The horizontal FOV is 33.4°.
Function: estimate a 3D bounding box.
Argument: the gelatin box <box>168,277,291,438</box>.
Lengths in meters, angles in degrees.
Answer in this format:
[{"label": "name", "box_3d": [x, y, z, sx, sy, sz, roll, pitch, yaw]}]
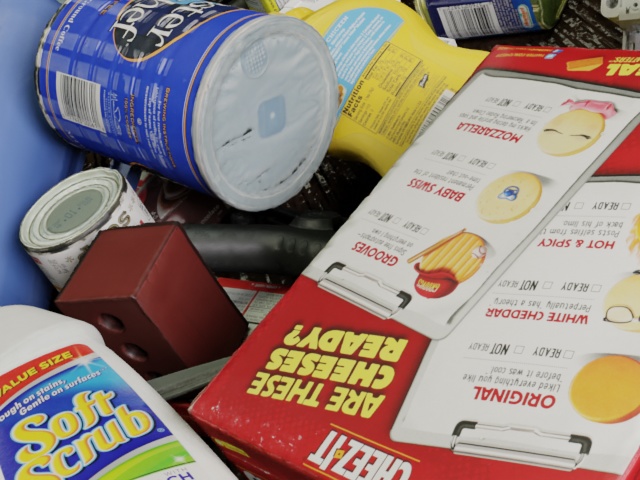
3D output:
[{"label": "gelatin box", "box_3d": [-0.042, 0.063, 0.561, 0.073, 0.030, 0.089, 4, 48, 36]}]

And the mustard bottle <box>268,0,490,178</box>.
[{"label": "mustard bottle", "box_3d": [0.034, -0.086, 0.608, 0.192, 0.058, 0.096, 36, 97, 32]}]

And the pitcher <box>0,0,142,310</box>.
[{"label": "pitcher", "box_3d": [-0.205, -0.032, 0.673, 0.149, 0.144, 0.243, -29, 48, 43]}]

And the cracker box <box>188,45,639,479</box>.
[{"label": "cracker box", "box_3d": [0.082, 0.022, 0.386, 0.164, 0.072, 0.213, 14, 56, 46]}]

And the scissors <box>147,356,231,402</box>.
[{"label": "scissors", "box_3d": [-0.129, 0.079, 0.523, 0.202, 0.016, 0.096, -28, 31, 4]}]

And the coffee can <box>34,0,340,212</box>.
[{"label": "coffee can", "box_3d": [-0.075, -0.083, 0.591, 0.141, 0.102, 0.102, 21, 59, 38]}]

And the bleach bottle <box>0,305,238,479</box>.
[{"label": "bleach bottle", "box_3d": [-0.102, 0.092, 0.416, 0.102, 0.068, 0.251, -19, 34, -29]}]

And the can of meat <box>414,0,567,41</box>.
[{"label": "can of meat", "box_3d": [0.121, -0.179, 0.715, 0.084, 0.057, 0.102, 1, 46, 33]}]

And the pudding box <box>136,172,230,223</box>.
[{"label": "pudding box", "box_3d": [-0.098, -0.034, 0.708, 0.113, 0.039, 0.090, -45, 38, -19]}]

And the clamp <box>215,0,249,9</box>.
[{"label": "clamp", "box_3d": [-0.105, -0.152, 0.848, 0.165, 0.036, 0.209, -12, 31, 48]}]

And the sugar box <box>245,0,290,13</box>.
[{"label": "sugar box", "box_3d": [0.025, -0.215, 0.795, 0.176, 0.093, 0.048, -39, 36, -13]}]

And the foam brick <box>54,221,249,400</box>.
[{"label": "foam brick", "box_3d": [-0.081, 0.036, 0.526, 0.053, 0.078, 0.051, -6, 43, 31]}]

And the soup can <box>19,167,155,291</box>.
[{"label": "soup can", "box_3d": [-0.114, 0.017, 0.604, 0.068, 0.102, 0.068, -19, 37, 15]}]

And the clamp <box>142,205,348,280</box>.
[{"label": "clamp", "box_3d": [-0.004, 0.001, 0.579, 0.172, 0.039, 0.120, 8, 20, 15]}]
